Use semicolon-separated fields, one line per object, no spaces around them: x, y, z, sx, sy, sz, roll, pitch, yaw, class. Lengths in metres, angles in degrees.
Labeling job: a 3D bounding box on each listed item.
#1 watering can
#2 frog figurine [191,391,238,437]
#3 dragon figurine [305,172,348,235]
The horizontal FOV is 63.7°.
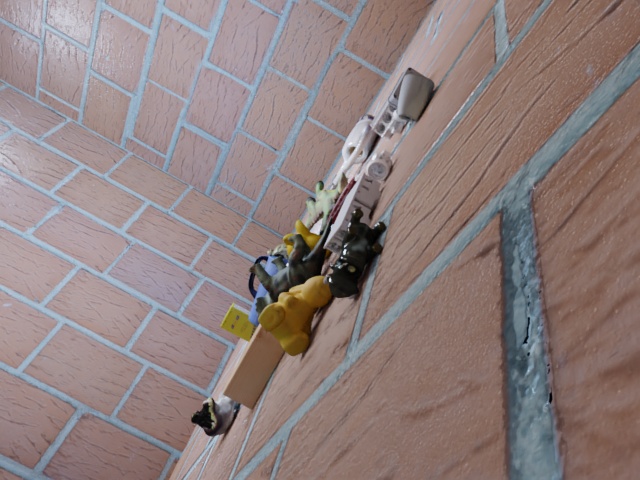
0.141;-0.358;2.037;0.228;0.104;0.342;-62;5;-24;watering can
-0.302;0.541;1.624;0.159;0.124;0.136;4;-68;-55;frog figurine
0.006;-0.101;2.016;0.403;0.122;0.248;-59;13;26;dragon figurine
